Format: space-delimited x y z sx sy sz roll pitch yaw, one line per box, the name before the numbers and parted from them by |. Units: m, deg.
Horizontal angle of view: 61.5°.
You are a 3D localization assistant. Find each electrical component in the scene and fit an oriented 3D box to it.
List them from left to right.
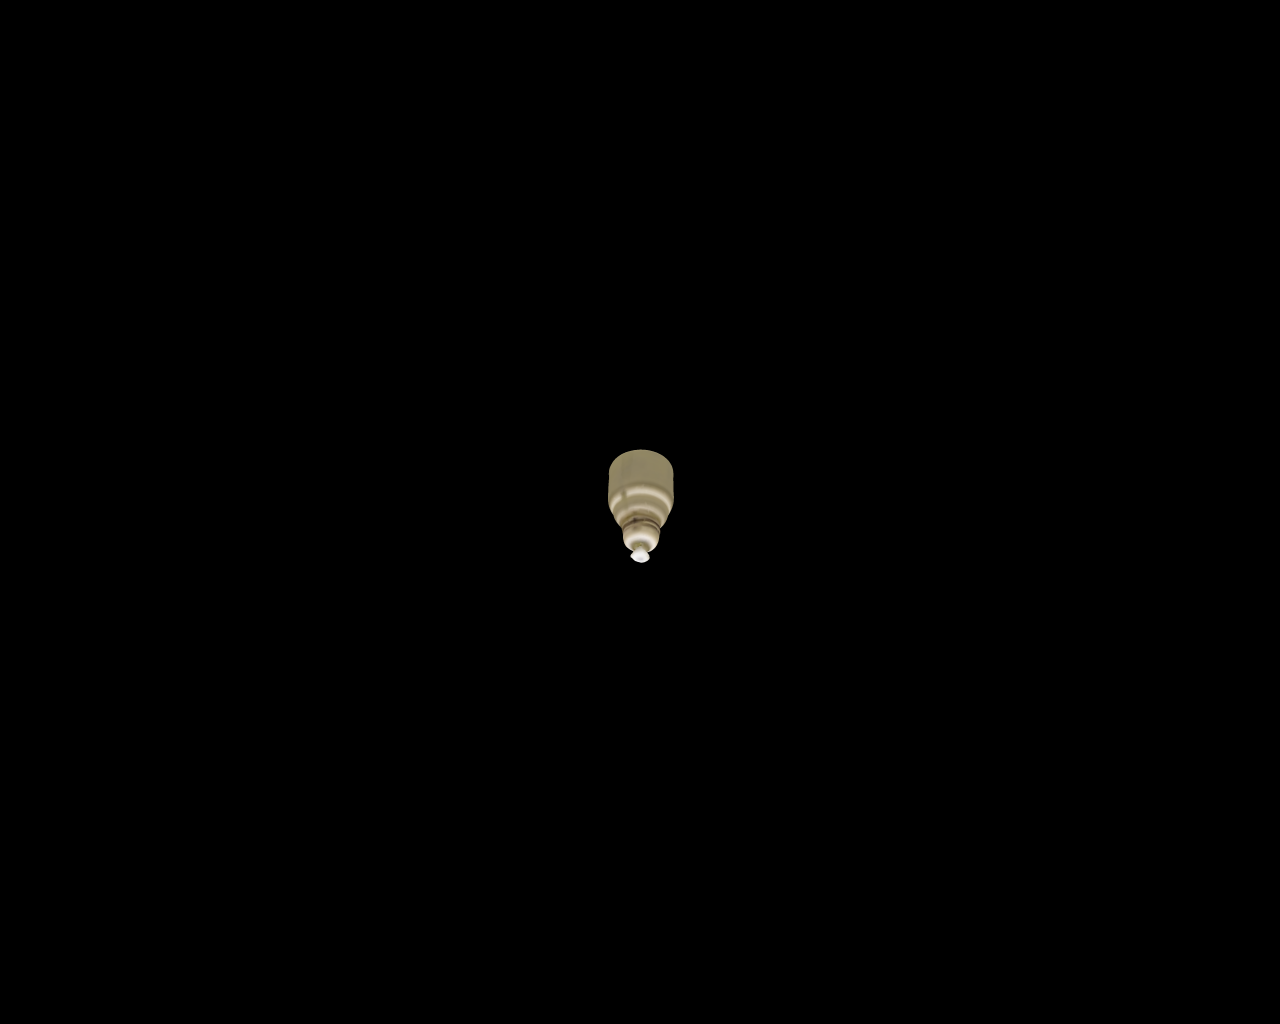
electrical component | 0.001 -0.003 0.650 0.040 0.078 0.040 0 -40 0
